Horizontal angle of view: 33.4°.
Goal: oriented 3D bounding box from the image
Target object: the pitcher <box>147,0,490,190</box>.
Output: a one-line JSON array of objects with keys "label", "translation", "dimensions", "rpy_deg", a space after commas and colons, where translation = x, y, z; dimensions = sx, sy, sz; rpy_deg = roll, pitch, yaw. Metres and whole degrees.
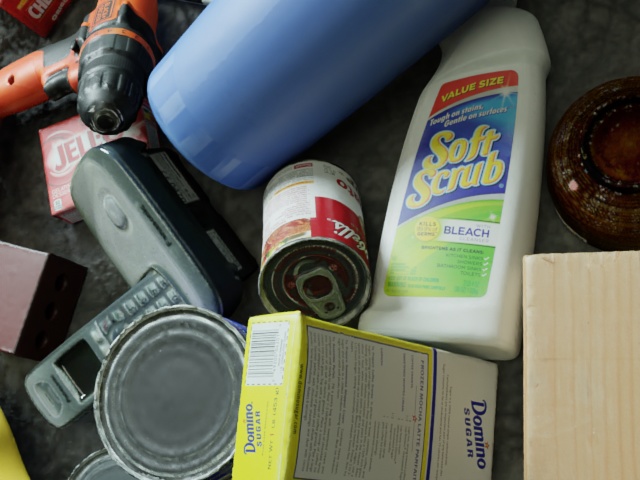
[{"label": "pitcher", "translation": [0.006, -0.148, 0.693], "dimensions": [0.243, 0.149, 0.145], "rpy_deg": [-40, 57, 24]}]

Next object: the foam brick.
[{"label": "foam brick", "translation": [-0.215, 0.046, 0.776], "dimensions": [0.051, 0.053, 0.078], "rpy_deg": [14, 82, 22]}]

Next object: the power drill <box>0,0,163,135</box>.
[{"label": "power drill", "translation": [-0.200, -0.103, 0.770], "dimensions": [0.188, 0.057, 0.184], "rpy_deg": [-23, 33, 14]}]

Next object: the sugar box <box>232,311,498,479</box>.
[{"label": "sugar box", "translation": [0.032, 0.102, 0.608], "dimensions": [0.048, 0.175, 0.093], "rpy_deg": [-7, 71, 42]}]

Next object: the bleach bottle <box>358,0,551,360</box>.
[{"label": "bleach bottle", "translation": [0.092, -0.053, 0.687], "dimensions": [0.103, 0.068, 0.251], "rpy_deg": [2, 74, 22]}]

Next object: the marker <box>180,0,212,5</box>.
[{"label": "marker", "translation": [-0.126, -0.197, 0.825], "dimensions": [0.121, 0.020, 0.020], "rpy_deg": [14, 81, 22]}]

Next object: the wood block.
[{"label": "wood block", "translation": [0.164, 0.116, 0.602], "dimensions": [0.091, 0.090, 0.206], "rpy_deg": [-2, 76, 18]}]

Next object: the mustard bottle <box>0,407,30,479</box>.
[{"label": "mustard bottle", "translation": [-0.248, 0.162, 0.750], "dimensions": [0.096, 0.058, 0.192], "rpy_deg": [-48, 61, 33]}]

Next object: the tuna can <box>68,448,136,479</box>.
[{"label": "tuna can", "translation": [-0.131, 0.184, 0.720], "dimensions": [0.086, 0.033, 0.086], "rpy_deg": [-5, 75, 19]}]

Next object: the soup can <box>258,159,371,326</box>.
[{"label": "soup can", "translation": [-0.004, 0.001, 0.679], "dimensions": [0.068, 0.068, 0.102], "rpy_deg": [-23, 30, 13]}]

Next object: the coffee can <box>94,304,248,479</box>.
[{"label": "coffee can", "translation": [-0.059, 0.102, 0.657], "dimensions": [0.103, 0.140, 0.103], "rpy_deg": [-5, 75, 18]}]

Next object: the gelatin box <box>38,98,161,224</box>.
[{"label": "gelatin box", "translation": [-0.163, -0.061, 0.797], "dimensions": [0.089, 0.030, 0.073], "rpy_deg": [-18, 70, 14]}]

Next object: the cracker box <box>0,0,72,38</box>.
[{"label": "cracker box", "translation": [-0.261, -0.288, 0.868], "dimensions": [0.214, 0.072, 0.164], "rpy_deg": [36, 90, 24]}]
